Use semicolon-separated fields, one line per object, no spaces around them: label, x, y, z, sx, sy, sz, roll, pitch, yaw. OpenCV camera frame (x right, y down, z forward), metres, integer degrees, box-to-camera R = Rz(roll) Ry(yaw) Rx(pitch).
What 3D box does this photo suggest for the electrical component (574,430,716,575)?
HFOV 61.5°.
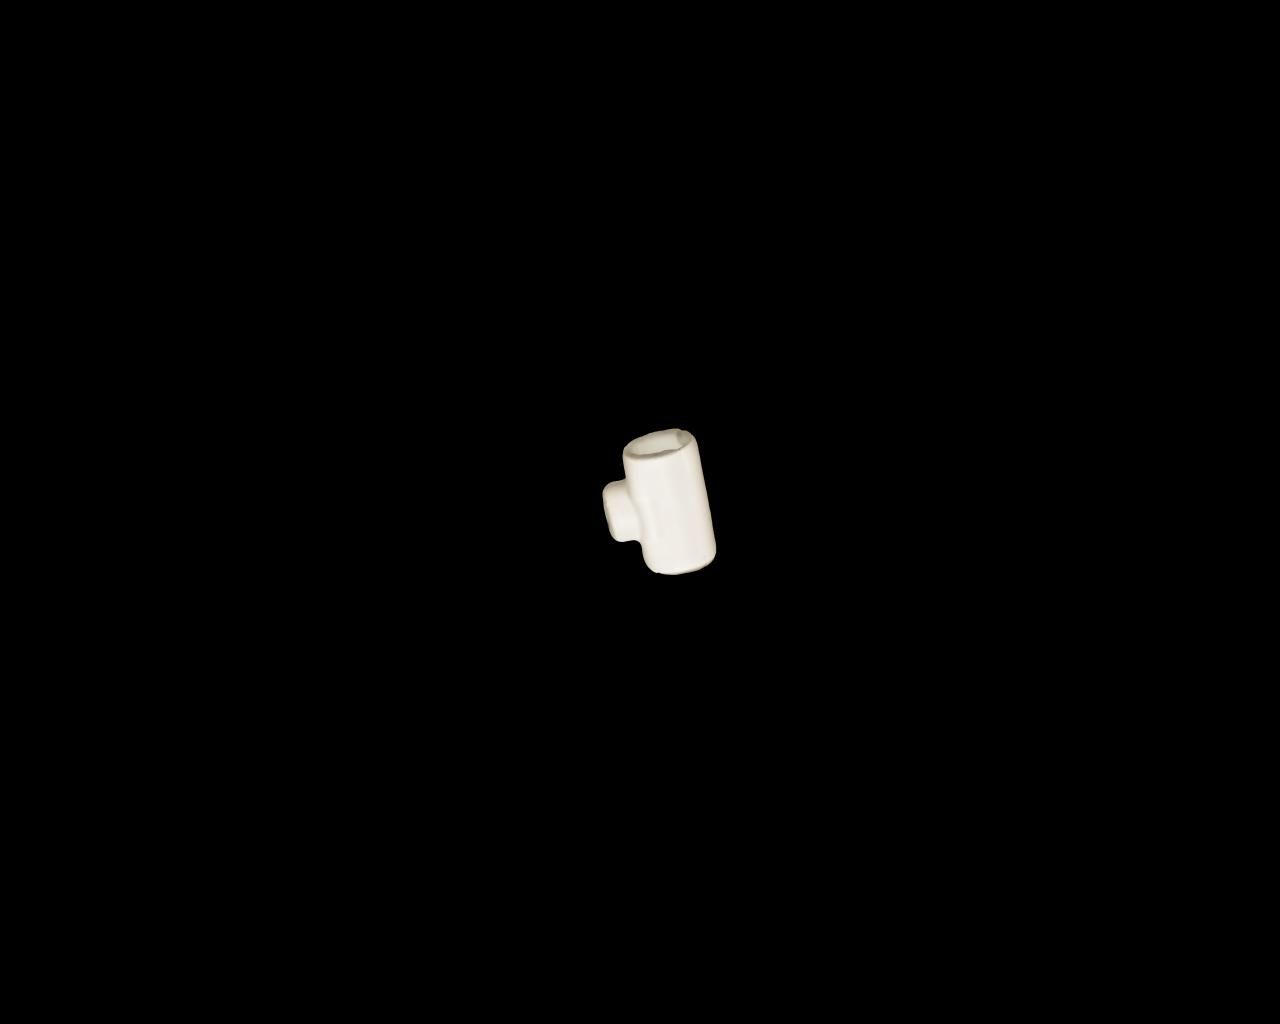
electrical component;0.001;-0.003;0.650;0.079;0.077;0.043;-11;24;5
